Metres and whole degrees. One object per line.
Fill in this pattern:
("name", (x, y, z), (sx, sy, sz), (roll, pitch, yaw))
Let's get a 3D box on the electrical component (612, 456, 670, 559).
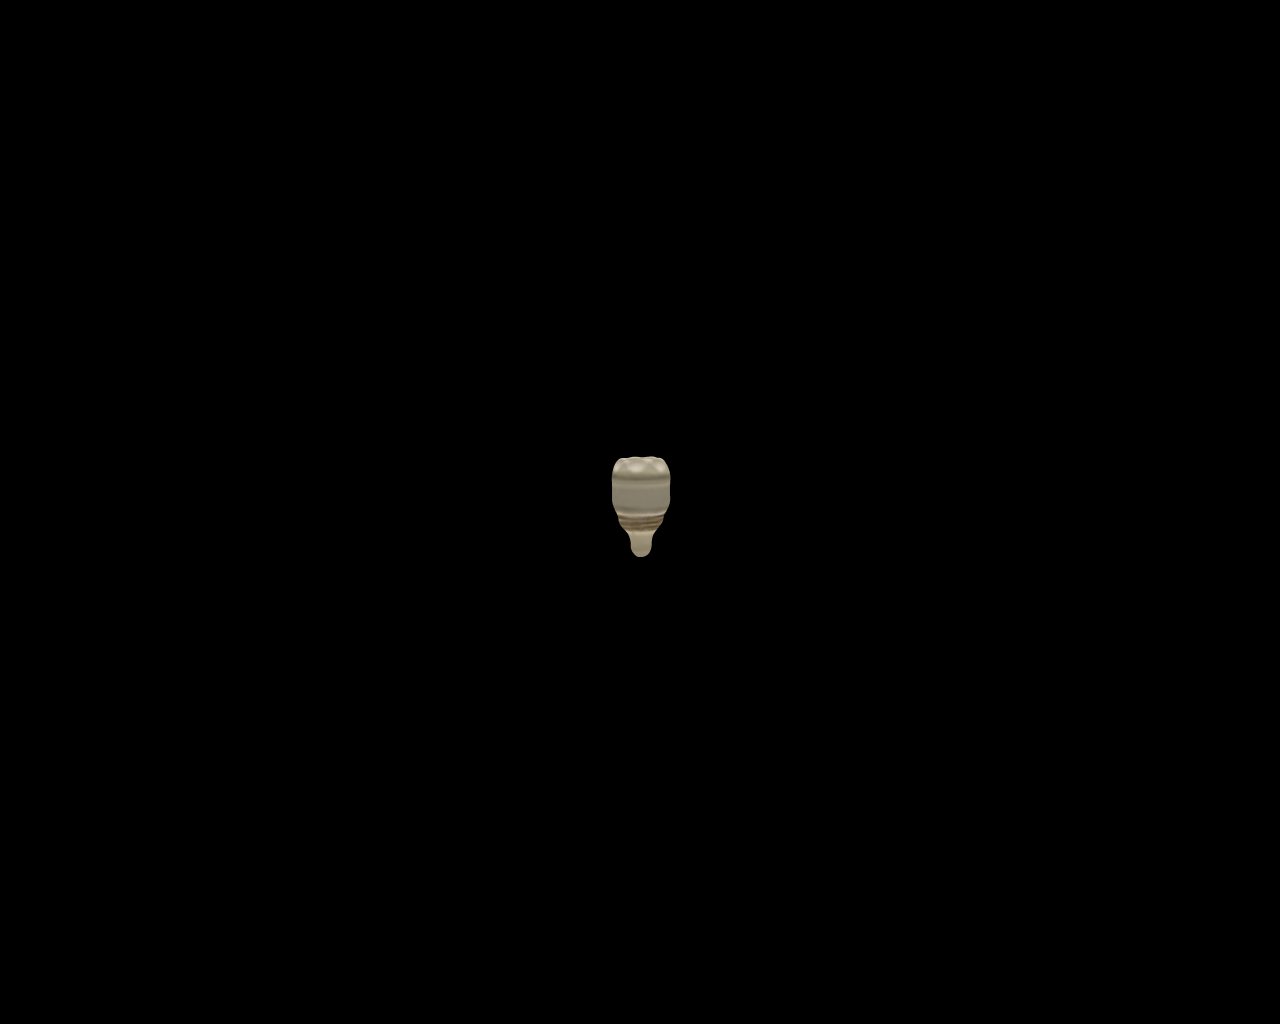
("electrical component", (0.001, -0.003, 0.650), (0.035, 0.061, 0.035), (0, 7, 0))
